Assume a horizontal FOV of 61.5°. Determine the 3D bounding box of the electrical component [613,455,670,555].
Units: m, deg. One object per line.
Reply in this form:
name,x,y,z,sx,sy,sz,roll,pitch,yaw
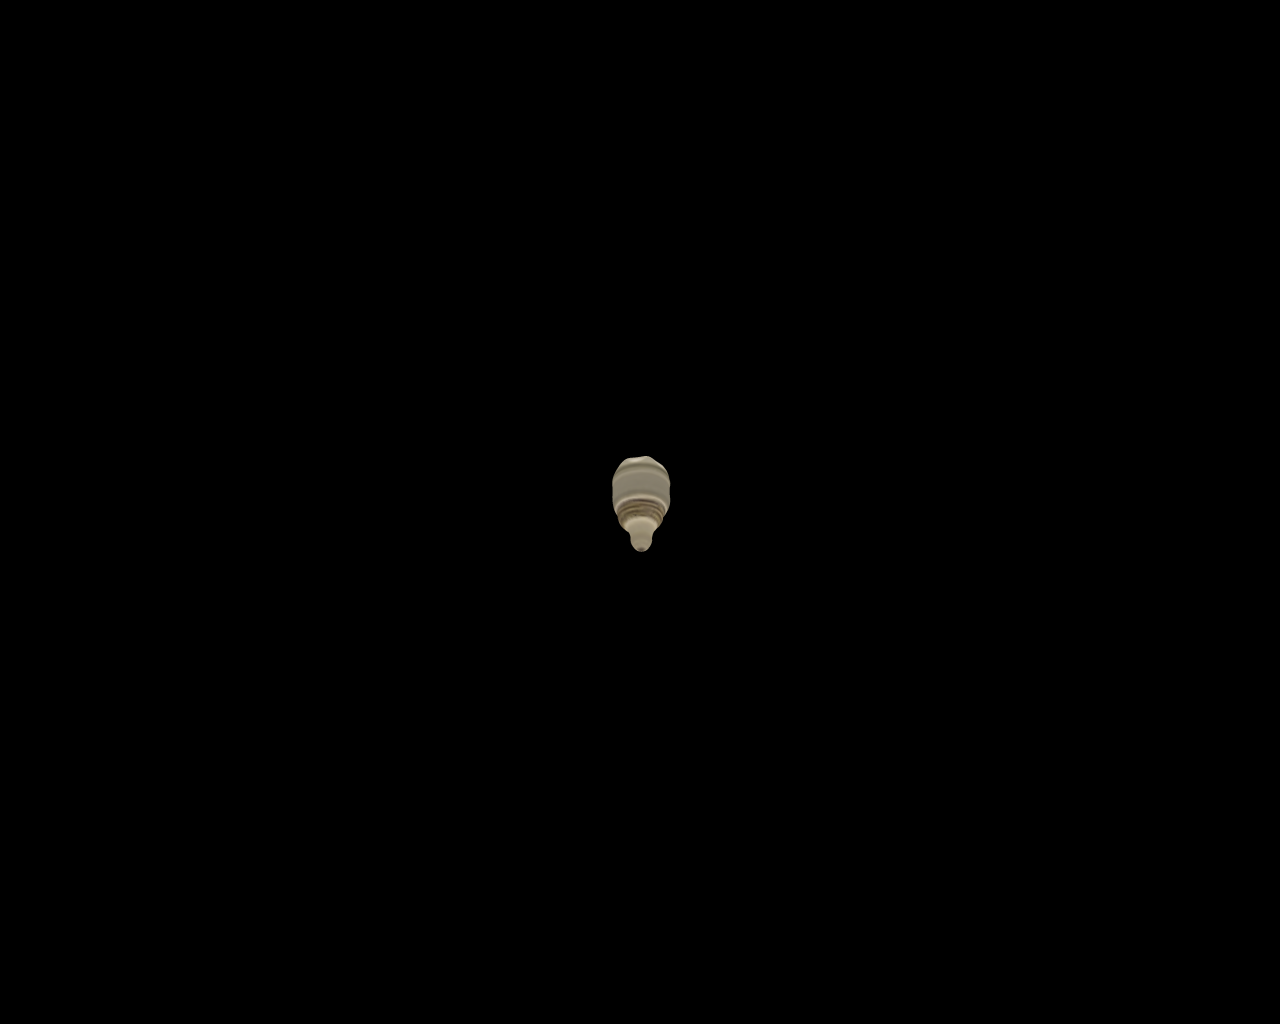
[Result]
electrical component,0.001,-0.003,0.650,0.035,0.061,0.035,0,-34,0
